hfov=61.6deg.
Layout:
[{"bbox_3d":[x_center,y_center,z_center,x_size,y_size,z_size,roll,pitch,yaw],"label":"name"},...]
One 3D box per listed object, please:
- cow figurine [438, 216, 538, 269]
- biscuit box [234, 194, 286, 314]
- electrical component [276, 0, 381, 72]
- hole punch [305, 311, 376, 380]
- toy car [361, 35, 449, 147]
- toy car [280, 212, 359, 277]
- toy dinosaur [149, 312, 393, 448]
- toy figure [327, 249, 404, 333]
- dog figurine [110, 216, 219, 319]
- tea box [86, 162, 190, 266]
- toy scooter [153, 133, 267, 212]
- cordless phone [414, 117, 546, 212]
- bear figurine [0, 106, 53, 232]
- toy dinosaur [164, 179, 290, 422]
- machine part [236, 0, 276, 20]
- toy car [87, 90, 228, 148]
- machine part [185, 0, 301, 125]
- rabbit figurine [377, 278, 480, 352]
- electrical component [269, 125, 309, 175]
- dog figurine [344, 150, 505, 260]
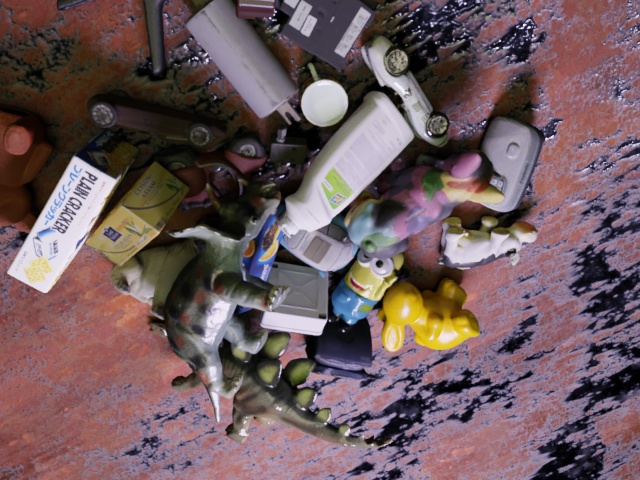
[{"bbox_3d":[0.296,0.012,0.950,0.167,0.068,0.098,0,120,-2],"label":"cow figurine"},{"bbox_3d":[-0.111,0.020,0.879,0.063,0.059,0.202,31,113,28],"label":"biscuit box"},{"bbox_3d":[0.003,-0.328,0.775,0.134,0.058,0.115,31,106,-17],"label":"electrical component"},{"bbox_3d":[0.038,0.193,0.988,0.142,0.116,0.092,15,104,-12],"label":"hole punch"},{"bbox_3d":[0.134,-0.223,0.825,0.056,0.074,0.201,-36,112,7],"label":"toy car"},{"bbox_3d":[-0.002,-0.003,0.899,0.161,0.103,0.109,30,107,-19],"label":"toy car"},{"bbox_3d":[-0.105,0.254,0.939,0.472,0.105,0.198,30,118,10],"label":"toy dinosaur"},{"bbox_3d":[0.077,0.076,0.951,0.082,0.089,0.180,29,112,1],"label":"toy figure"},{"bbox_3d":[-0.247,0.025,0.909,0.172,0.121,0.190,30,79,7],"label":"dog figurine"},{"bbox_3d":[-0.280,-0.036,0.819,0.068,0.098,0.170,39,140,-19],"label":"tea box"},{"bbox_3d":[-0.170,-0.090,0.860,0.184,0.075,0.135,-12,117,-4],"label":"toy scooter"},{"bbox_3d":[0.255,-0.137,0.881,0.184,0.089,0.146,16,114,8],"label":"cordless phone"},{"bbox_3d":[-0.480,-0.097,0.800,0.120,0.132,0.195,19,105,-9],"label":"bear figurine"},{"bbox_3d":[-0.166,0.103,0.806,0.192,0.131,0.404,29,111,6],"label":"toy dinosaur"},{"bbox_3d":[-0.078,-0.375,0.683,0.056,0.179,0.179,3,114,-11],"label":"machine part"},{"bbox_3d":[-0.242,-0.177,0.805,0.202,0.089,0.053,12,112,-11],"label":"toy car"},{"bbox_3d":[-0.112,-0.266,0.782,0.079,0.079,0.243,-37,112,11],"label":"machine part"},{"bbox_3d":[0.173,0.126,0.965,0.162,0.122,0.173,-32,136,33],"label":"rabbit figurine"},{"bbox_3d":[-0.049,-0.143,0.857,0.063,0.021,0.094,2,139,-7],"label":"electrical component"},{"bbox_3d":[0.163,-0.060,0.817,0.191,0.219,0.108,-45,107,-32],"label":"dog figurine"}]
